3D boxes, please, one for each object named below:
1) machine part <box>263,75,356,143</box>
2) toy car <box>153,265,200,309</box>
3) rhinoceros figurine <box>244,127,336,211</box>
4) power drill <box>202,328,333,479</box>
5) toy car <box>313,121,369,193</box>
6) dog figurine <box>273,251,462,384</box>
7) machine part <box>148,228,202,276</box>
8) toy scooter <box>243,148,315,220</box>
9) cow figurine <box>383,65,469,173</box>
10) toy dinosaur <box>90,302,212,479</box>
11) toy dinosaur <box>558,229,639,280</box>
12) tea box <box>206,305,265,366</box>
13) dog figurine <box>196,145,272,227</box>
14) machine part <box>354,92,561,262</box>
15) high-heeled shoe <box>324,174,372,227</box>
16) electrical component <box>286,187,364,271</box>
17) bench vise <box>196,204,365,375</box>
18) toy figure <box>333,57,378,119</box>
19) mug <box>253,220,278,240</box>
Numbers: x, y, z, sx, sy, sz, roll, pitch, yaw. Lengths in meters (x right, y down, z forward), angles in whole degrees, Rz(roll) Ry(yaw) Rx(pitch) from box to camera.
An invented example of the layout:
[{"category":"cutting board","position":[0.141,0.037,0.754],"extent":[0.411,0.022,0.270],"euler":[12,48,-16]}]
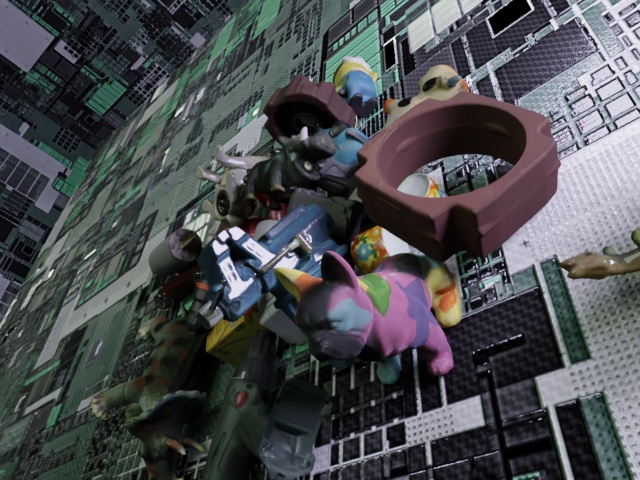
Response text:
[{"category":"machine part","position":[-0.019,-0.228,1.026],"extent":[0.179,0.179,0.056],"euler":[-17,42,43]},{"category":"toy car","position":[-0.273,0.087,1.138],"extent":[0.202,0.053,0.089],"euler":[-27,18,33]},{"category":"rhinoceros figurine","position":[-0.048,-0.114,0.872],"extent":[0.190,0.073,0.112],"euler":[-19,58,48]},{"category":"power drill","position":[-0.073,0.217,0.698],"extent":[0.207,0.086,0.232],"euler":[-14,50,53]},{"category":"toy car","position":[0.026,-0.134,0.923],"extent":[0.162,0.109,0.103],"euler":[13,68,57]},{"category":"dog figurine","position":[0.055,0.059,0.583],"extent":[0.109,0.219,0.191],"euler":[-15,47,40]},{"category":"machine part","position":[-0.332,0.031,1.222],"extent":[0.243,0.079,0.079],"euler":[-24,40,54]},{"category":"toy scooter","position":[-0.078,-0.109,1.008],"extent":[0.075,0.135,0.184],"euler":[-20,42,43]},{"category":"cow figurine","position":[0.157,-0.184,0.826],"extent":[0.127,0.085,0.195],"euler":[16,75,50]},{"category":"toy dinosaur","position":[-0.247,0.214,0.925],"extent":[0.192,0.131,0.405],"euler":[-16,35,20]},{"category":"toy dinosaur","position":[0.403,-0.090,0.398],"extent":[0.471,0.105,0.199],"euler":[-30,34,24]},{"category":"tea box","position":[-0.135,0.114,0.914],"extent":[0.098,0.068,0.170],"euler":[-40,34,25]},{"category":"dog figurine","position":[-0.129,-0.102,1.076],"extent":[0.121,0.190,0.172],"euler":[-23,74,45]},{"category":"machine part","position":[0.160,-0.080,0.646],"extent":[0.201,0.087,0.201],"euler":[-40,44,-15]},{"category":"high-heeled shoe","position":[0.034,0.006,0.839],"extent":[0.145,0.086,0.248],"euler":[23,97,25]},{"category":"electrical component","position":[-0.002,-0.002,0.775],"extent":[0.115,0.058,0.134],"euler":[14,94,29]},{"category":"bench vise","position":[-0.027,0.071,0.657],"extent":[0.129,0.240,0.224],"euler":[-38,4,45]},{"category":"toy figure","position":[0.066,-0.304,1.076],"extent":[0.089,0.082,0.180],"euler":[-33,38,25]},{"category":"mug","position":[-0.082,0.037,0.901],"extent":[0.109,0.081,0.107],"euler":[93,-168,-59]}]
